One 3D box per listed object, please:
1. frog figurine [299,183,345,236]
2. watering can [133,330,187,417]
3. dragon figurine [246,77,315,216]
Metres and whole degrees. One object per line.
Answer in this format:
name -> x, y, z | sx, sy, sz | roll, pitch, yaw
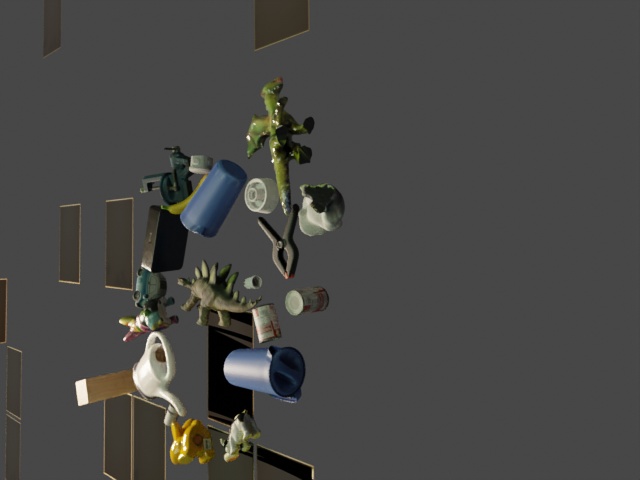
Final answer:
frog figurine -> 0.004, -0.069, 1.375 | 0.139, 0.124, 0.155 | 37, 149, 27
watering can -> -0.573, 0.500, 1.843 | 0.220, 0.104, 0.354 | -47, 54, 32
dragon figurine -> -0.138, -0.282, 1.505 | 0.243, 0.122, 0.411 | 7, 89, 53
